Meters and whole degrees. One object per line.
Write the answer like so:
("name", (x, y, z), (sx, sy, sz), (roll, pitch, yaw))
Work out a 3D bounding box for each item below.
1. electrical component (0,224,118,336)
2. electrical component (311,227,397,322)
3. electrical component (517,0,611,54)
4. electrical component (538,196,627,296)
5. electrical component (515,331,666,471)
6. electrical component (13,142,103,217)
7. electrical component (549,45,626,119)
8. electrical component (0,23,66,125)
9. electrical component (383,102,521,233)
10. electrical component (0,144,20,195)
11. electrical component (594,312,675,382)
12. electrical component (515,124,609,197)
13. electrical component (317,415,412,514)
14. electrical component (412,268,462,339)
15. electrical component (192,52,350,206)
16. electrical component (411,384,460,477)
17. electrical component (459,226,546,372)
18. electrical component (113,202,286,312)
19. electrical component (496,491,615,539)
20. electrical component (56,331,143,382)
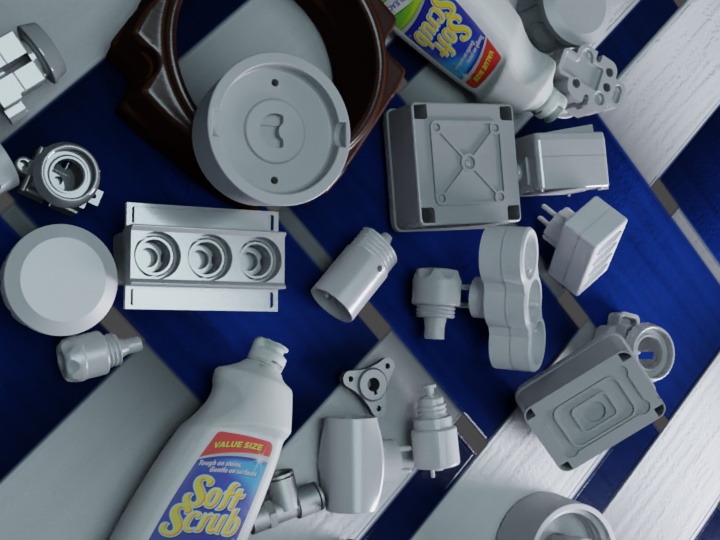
("electrical component", (-0.222, 0.008, 0.787), (0.080, 0.051, 0.080), (2, 85, -28))
("electrical component", (0.000, 0.000, 0.909), (0.043, 0.043, 0.081), (46, 68, -17))
("electrical component", (0.194, -0.248, 1.024), (0.080, 0.051, 0.080), (2, 85, -28))
("electrical component", (0.197, -0.033, 1.003), (0.047, 0.083, 0.076), (-38, 66, -25))
("electrical component", (0.207, 0.117, 0.974), (0.113, 0.057, 0.078), (-33, 104, 9))
("electrical component", (-0.219, -0.067, 0.791), (0.066, 0.055, 0.048), (26, 75, -24))
("electrical component", (0.202, -0.175, 1.019), (0.078, 0.057, 0.058), (26, 75, -24))
("electrical component", (-0.250, -0.149, 0.787), (0.055, 0.048, 0.066), (-37, 103, -17))
("electrical component", (0.081, -0.091, 0.950), (0.109, 0.056, 0.108), (-3, 88, -28))
("electrical component", (-0.296, -0.076, 0.758), (0.077, 0.044, 0.079), (-35, 102, -25))
("electrical component", (0.263, 0.080, 1.033), (0.058, 0.057, 0.078), (14, 80, -26))
("electrical component", (0.173, -0.100, 0.996), (0.096, 0.062, 0.061), (-5, 89, -28))
("electrical component", (0.009, 0.161, 0.901), (0.079, 0.044, 0.077), (2, 86, -28))
("electrical component", (0.066, 0.030, 0.942), (0.043, 0.043, 0.062), (6, 85, -27))
("electrical component", (-0.068, -0.097, 0.774), (0.108, 0.060, 0.108), (2, 86, -27))
("electrical component", (0.064, 0.138, 0.934), (0.040, 0.040, 0.078), (-5, 89, -28))
("electrical component", (0.120, 0.025, 0.956), (0.052, 0.074, 0.138), (-50, 136, -53))
("electrical component", (-0.126, -0.008, 0.832), (0.121, 0.063, 0.078), (2, 86, -28))
("electrical component", (0.184, 0.259, 0.977), (0.108, 0.060, 0.108), (2, 85, -27))
("electrical component", (-0.194, 0.062, 0.808), (0.061, 0.035, 0.035), (-13, 92, -30))
